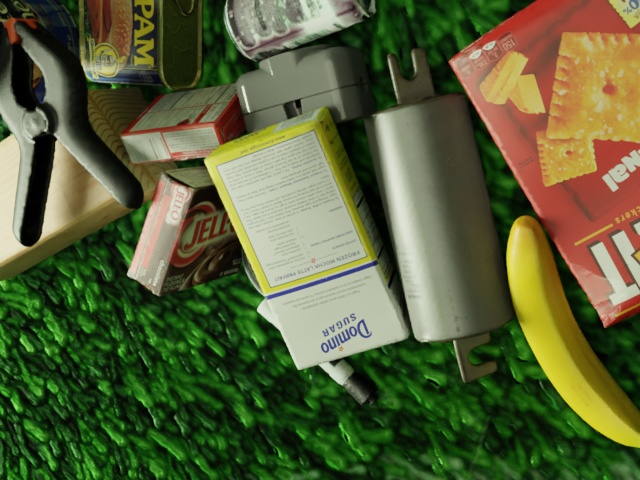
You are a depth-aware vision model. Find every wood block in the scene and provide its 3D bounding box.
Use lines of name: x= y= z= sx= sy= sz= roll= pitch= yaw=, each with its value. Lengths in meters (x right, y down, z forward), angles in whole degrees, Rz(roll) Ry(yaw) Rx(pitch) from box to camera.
wood block: x=-0.233 y=-0.040 z=0.897 sx=0.206 sy=0.090 sz=0.091 roll=-26 pitch=88 yaw=26

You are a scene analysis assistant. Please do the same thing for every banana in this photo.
banana: x=0.178 y=0.071 z=0.748 sx=0.198 sy=0.037 sz=0.070 roll=55 pitch=142 yaw=-6

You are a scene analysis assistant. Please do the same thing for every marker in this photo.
marker: x=-0.001 y=0.090 z=0.857 sx=0.121 sy=0.020 sz=0.020 roll=41 pitch=113 yaw=12

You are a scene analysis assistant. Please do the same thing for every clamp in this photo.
clamp: x=-0.210 y=-0.080 z=0.809 sx=0.120 sy=0.039 sz=0.171 roll=-26 pitch=83 yaw=20

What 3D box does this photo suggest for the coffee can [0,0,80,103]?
coffee can: x=-0.276 y=-0.154 z=0.866 sx=0.103 sy=0.140 sz=0.103 roll=5 pitch=102 yaw=23

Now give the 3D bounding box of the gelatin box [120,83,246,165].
gelatin box: x=-0.100 y=-0.091 z=0.836 sx=0.089 sy=0.073 sz=0.030 roll=-4 pitch=122 yaw=24

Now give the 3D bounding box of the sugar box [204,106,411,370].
sugar box: x=-0.005 y=0.001 z=0.783 sx=0.093 sy=0.048 sz=0.176 roll=-18 pitch=108 yaw=18

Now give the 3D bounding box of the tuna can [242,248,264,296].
tuna can: x=-0.018 y=0.009 z=0.841 sx=0.086 sy=0.033 sz=0.086 roll=5 pitch=102 yaw=23

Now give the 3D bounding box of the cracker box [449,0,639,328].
cracker box: x=0.209 y=-0.073 z=0.703 sx=0.164 sy=0.072 sz=0.214 roll=-31 pitch=88 yaw=26

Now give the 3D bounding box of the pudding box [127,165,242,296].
pudding box: x=-0.091 y=-0.011 z=0.826 sx=0.039 sy=0.113 sz=0.090 roll=30 pitch=111 yaw=20

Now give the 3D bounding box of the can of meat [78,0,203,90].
can of meat: x=-0.143 y=-0.173 z=0.851 sx=0.084 sy=0.057 sz=0.102 roll=7 pitch=102 yaw=26
